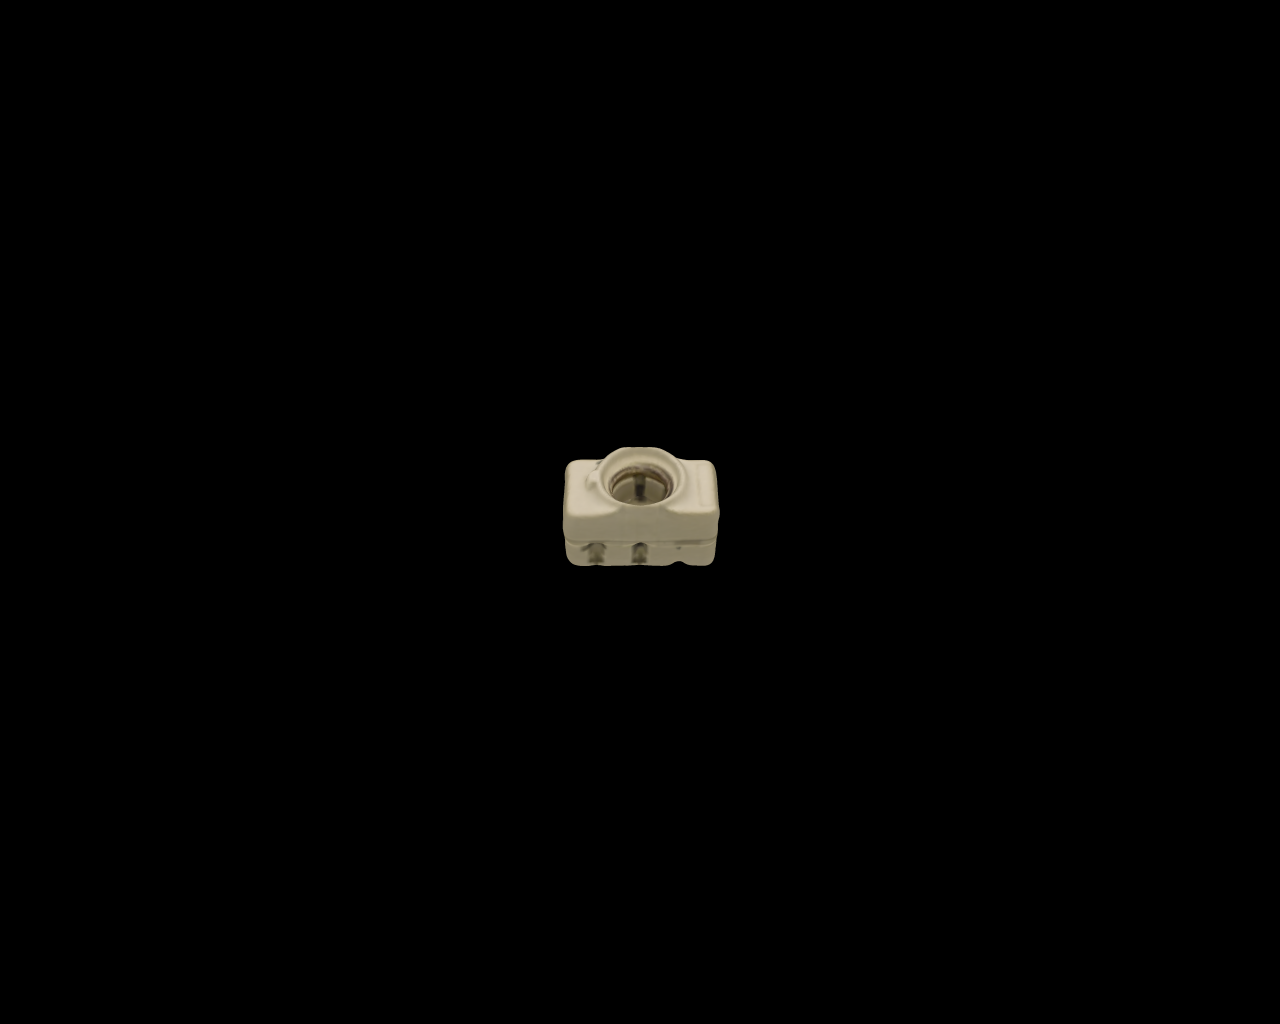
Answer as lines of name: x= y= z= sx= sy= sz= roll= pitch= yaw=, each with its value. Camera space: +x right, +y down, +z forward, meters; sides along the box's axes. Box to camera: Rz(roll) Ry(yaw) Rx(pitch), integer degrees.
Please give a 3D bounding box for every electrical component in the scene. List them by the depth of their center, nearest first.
electrical component: x=0.001 y=-0.003 z=0.650 sx=0.089 sy=0.050 sz=0.055 roll=0 pitch=-43 yaw=0
